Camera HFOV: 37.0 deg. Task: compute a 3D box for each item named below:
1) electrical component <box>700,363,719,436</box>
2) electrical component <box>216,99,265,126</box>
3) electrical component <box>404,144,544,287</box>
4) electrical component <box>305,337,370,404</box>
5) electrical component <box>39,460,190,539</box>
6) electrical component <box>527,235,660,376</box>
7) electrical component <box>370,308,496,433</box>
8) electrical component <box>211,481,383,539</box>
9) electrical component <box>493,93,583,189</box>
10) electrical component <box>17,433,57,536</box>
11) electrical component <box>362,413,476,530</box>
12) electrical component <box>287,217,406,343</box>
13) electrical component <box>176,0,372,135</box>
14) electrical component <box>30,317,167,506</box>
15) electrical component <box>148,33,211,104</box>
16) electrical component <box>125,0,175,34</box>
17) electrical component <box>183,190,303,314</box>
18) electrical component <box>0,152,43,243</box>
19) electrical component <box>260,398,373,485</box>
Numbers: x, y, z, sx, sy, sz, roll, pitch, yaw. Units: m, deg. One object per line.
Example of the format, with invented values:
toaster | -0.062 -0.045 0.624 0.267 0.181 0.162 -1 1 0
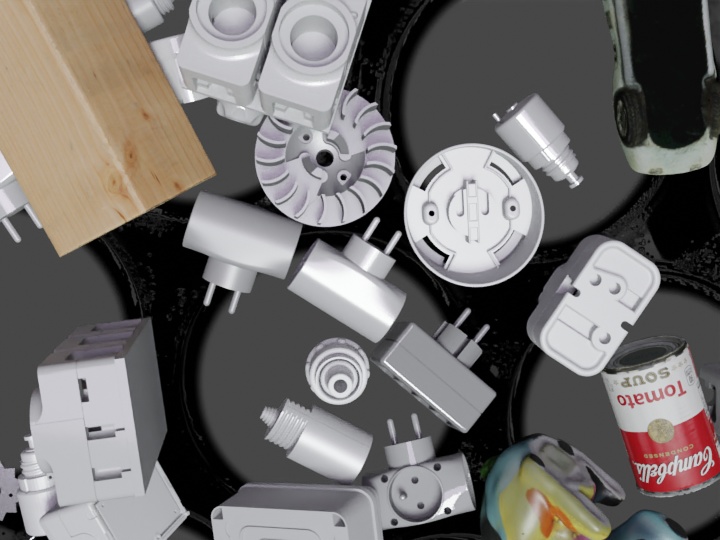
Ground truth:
electrical component | 0.310 0.098 0.808 0.089 0.055 0.050 -3 97 -3
electrical component | -0.079 -0.135 0.765 0.035 0.035 0.061 17 94 -6
electrical component | 0.079 -0.041 0.772 0.099 0.064 0.099 0 97 -4
electrical component | -0.016 0.077 0.782 0.048 0.062 0.048 0 97 -3
electrical component | -0.175 0.176 0.776 0.061 0.096 0.061 -24 99 27
electrical component | 0.168 0.024 0.788 0.054 0.059 0.095 33 94 -7
electrical component | 0.065 0.063 0.794 0.083 0.047 0.075 41 83 -6
electrical component | -0.043 0.197 0.777 0.113 0.057 0.078 -3 99 26
electrical component | 0.133 -0.092 0.781 0.040 0.040 0.078 -42 98 2
electrical component | -0.232 0.158 0.790 0.040 0.040 0.078 -11 98 -2
electrical component | 0.040 0.147 0.802 0.077 0.044 0.079 -14 82 8
electrical component | 0.000 0.000 0.783 0.077 0.043 0.079 32 94 -7
electrical component | -0.043 -0.200 0.720 0.105 0.060 0.186 17 82 -1
electrical component | -0.175 0.091 0.729 0.062 0.150 0.089 -7 98 -4
electrical component | -0.125 -0.142 0.759 0.040 0.040 0.046 -14 104 -2
electrical component | -0.147 -0.189 0.754 0.061 0.035 0.035 -29 98 -2
electrical component | -0.090 -0.009 0.775 0.077 0.044 0.079 18 96 -6
electrical component | -0.255 -0.058 0.759 0.077 0.044 0.079 -32 98 1
electrical component | -0.036 0.123 0.796 0.081 0.043 0.043 28 95 -6
